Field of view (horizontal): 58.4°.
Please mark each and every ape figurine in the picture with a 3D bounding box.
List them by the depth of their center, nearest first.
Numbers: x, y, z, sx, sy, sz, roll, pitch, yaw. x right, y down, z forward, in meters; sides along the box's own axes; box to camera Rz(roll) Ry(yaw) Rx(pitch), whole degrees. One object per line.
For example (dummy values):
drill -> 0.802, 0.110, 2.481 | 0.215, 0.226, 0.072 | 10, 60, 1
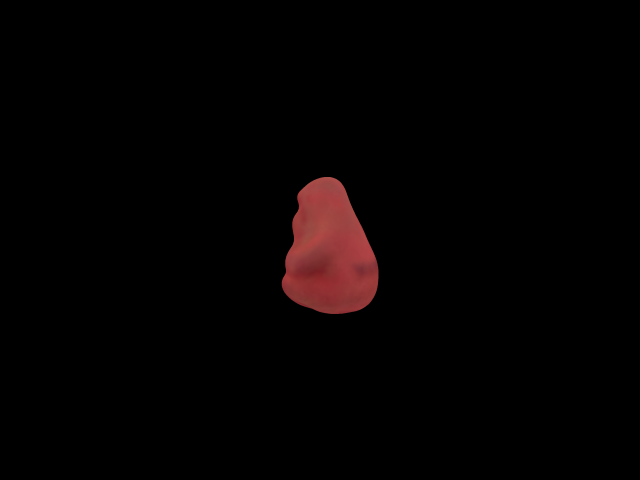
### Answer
ape figurine -> 0.004, 0.001, 0.400 | 0.075, 0.092, 0.078 | 11, 17, 38
